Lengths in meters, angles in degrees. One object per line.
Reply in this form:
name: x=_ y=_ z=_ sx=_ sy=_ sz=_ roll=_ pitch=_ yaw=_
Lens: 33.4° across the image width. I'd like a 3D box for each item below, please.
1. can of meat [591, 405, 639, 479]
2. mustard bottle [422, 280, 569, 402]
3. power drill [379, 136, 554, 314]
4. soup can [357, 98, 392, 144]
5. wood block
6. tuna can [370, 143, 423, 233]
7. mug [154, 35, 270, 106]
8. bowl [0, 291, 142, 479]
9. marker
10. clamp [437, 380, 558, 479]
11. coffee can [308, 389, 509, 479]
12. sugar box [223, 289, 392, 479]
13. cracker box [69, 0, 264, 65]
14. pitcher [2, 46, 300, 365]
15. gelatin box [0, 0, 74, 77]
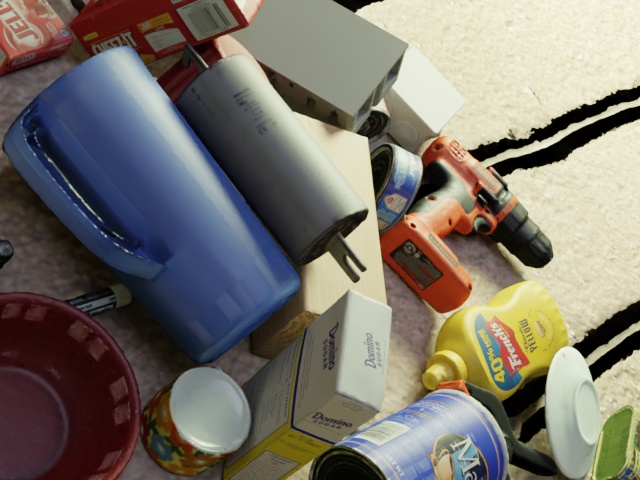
can of meat: x=0.331 y=0.232 z=1.095 sx=0.084 sy=0.058 sz=0.102 roll=36 pitch=45 yaw=-9
mustard bottle: x=0.166 y=0.108 z=1.047 sx=0.191 sy=0.058 sz=0.096 roll=-18 pitch=88 yaw=-43
power drill: x=0.153 y=-0.005 z=1.117 sx=0.184 sy=0.057 sz=0.187 roll=44 pitch=42 yaw=-1
soup can: x=0.030 y=-0.157 z=1.114 sx=0.068 sy=0.069 sz=0.102 roll=7 pitch=58 yaw=-35
wood block: x=-0.007 y=0.001 z=0.964 sx=0.090 sy=0.090 sz=0.206 roll=15 pitch=53 yaw=-30
tuna can: x=0.063 y=-0.052 z=1.057 sx=0.033 sy=0.086 sz=0.086 roll=25 pitch=49 yaw=-21
mug: x=-0.094 y=-0.136 z=0.979 sx=0.093 sy=0.082 sz=0.117 roll=54 pitch=19 yaw=2
bowl: x=-0.210 y=0.120 z=0.751 sx=0.161 sy=0.055 sz=0.162 roll=19 pitch=52 yaw=-27
marker: x=-0.200 y=0.057 z=0.828 sx=0.120 sy=0.020 sz=0.020 roll=-18 pitch=74 yaw=-43
clamp: x=0.157 y=0.204 z=0.974 sx=0.171 sy=0.039 sz=0.120 roll=48 pitch=39 yaw=-22
coffee can: x=0.075 y=0.195 z=0.888 sx=0.140 sy=0.103 sz=0.103 roll=-18 pitch=74 yaw=-43
sugar box: x=-0.011 y=0.120 z=0.818 sx=0.048 sy=0.177 sz=0.093 roll=27 pitch=48 yaw=-21
cracker box: x=-0.114 y=-0.253 z=0.986 sx=0.072 sy=0.164 sz=0.213 roll=56 pitch=36 yaw=-30
pitcher: x=-0.133 y=-0.021 z=0.843 sx=0.149 sy=0.145 sz=0.243 roll=-38 pitch=86 yaw=-22
gelatin box: x=-0.271 y=-0.193 z=0.932 sx=0.073 sy=0.030 sz=0.089 roll=-32 pitch=83 yaw=-45
